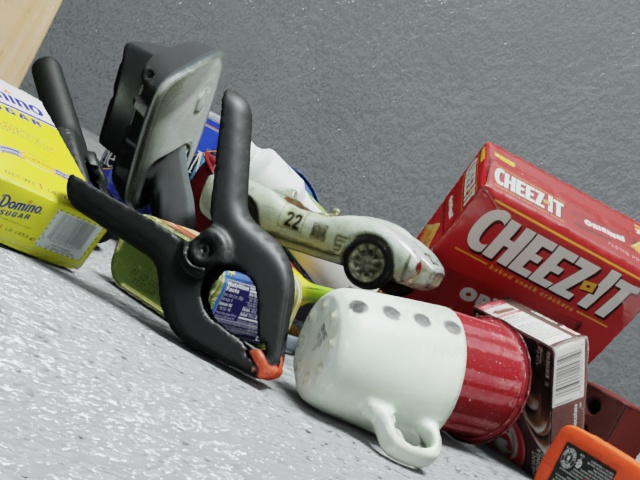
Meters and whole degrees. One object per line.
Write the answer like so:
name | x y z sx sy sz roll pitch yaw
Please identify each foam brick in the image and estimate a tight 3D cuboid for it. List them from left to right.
foam brick | 0.221 0.159 0.856 0.051 0.078 0.053 27 1 -39

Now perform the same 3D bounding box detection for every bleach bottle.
bleach bottle | -0.006 0.001 0.949 0.250 0.068 0.103 50 -2 -27

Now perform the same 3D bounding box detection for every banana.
banana | -0.035 0.035 0.810 0.069 0.037 0.198 22 0 -8

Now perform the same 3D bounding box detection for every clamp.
clamp | -0.194 -0.062 0.847 0.210 0.036 0.164 -127 -164 -73
clamp | -0.075 0.007 0.623 0.039 0.120 0.171 37 33 -73

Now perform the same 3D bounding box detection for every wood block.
wood block | -0.293 -0.172 0.905 0.090 0.206 0.091 27 2 -29

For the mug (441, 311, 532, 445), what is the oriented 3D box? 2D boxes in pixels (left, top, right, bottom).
mug | 0.076 0.092 0.745 0.081 0.093 0.117 19 -24 -39

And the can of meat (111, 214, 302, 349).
can of meat | -0.077 0.027 0.708 0.102 0.057 0.083 27 4 37

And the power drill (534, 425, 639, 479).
power drill | 0.233 0.185 0.639 0.187 0.057 0.185 29 -3 -25

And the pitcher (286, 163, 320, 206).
pitcher | -0.098 -0.046 1.310 0.144 0.149 0.243 16 1 -17

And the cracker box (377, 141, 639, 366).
cracker box | 0.145 0.050 0.857 0.164 0.214 0.072 27 37 -9

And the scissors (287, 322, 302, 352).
scissors | -0.031 0.068 0.860 0.096 0.016 0.201 27 1 14

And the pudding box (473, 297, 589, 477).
pudding box | 0.152 0.109 0.783 0.039 0.113 0.090 -11 22 -29

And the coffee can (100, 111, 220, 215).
coffee can | -0.159 -0.072 1.035 0.103 0.140 0.103 26 2 -1

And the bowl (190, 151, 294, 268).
bowl | -0.078 -0.001 0.980 0.162 0.055 0.162 54 3 -5

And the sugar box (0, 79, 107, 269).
sugar box | -0.208 -0.057 0.699 0.093 0.048 0.176 27 18 -42
